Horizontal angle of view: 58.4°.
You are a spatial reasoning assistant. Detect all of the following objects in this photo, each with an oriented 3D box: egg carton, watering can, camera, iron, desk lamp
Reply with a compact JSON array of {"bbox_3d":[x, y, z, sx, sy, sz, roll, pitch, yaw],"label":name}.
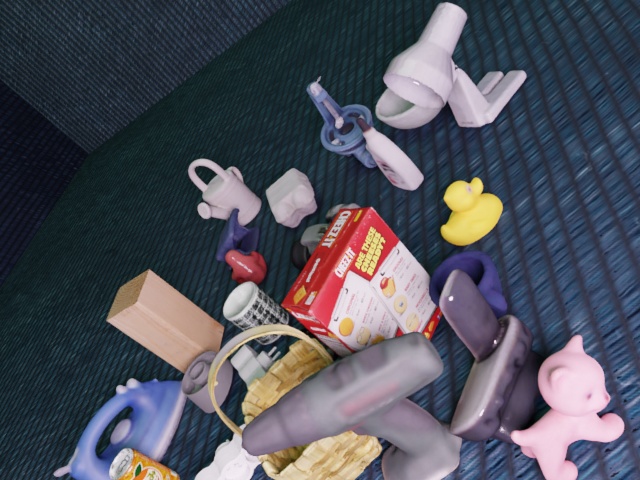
[{"bbox_3d":[-0.064,-0.096,1.295,0.107,0.070,0.150,-40,31,8],"label":"egg carton"},{"bbox_3d":[-0.244,-0.121,1.416,0.100,0.195,0.172,-32,33,19],"label":"watering can"},{"bbox_3d":[0.010,0.004,1.057,0.136,0.101,0.143,-7,47,46],"label":"camera"},{"bbox_3d":[-0.355,0.343,1.041,0.118,0.142,0.258,-8,47,45],"label":"iron"},{"bbox_3d":[0.239,-0.304,1.044,0.203,0.214,0.117,-51,31,-10],"label":"desk lamp"}]

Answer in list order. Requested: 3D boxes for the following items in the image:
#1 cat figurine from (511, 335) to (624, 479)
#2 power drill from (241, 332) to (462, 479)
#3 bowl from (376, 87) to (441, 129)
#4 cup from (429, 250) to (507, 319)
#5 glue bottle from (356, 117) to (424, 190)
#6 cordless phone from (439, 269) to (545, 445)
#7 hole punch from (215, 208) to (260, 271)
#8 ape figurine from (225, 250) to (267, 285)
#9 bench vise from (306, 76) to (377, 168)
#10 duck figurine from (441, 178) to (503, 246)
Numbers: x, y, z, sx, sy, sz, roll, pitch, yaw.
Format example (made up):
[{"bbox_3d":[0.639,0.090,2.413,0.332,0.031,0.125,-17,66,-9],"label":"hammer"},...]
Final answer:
[{"bbox_3d":[0.241,0.165,0.573,0.128,0.118,0.067,-45,31,-1],"label":"cat figurine"},{"bbox_3d":[0.057,0.210,0.647,0.229,0.209,0.075,-39,31,9],"label":"power drill"},{"bbox_3d":[0.204,-0.288,1.203,0.167,0.075,0.167,-30,34,23],"label":"bowl"},{"bbox_3d":[0.209,0.078,0.738,0.092,0.095,0.117,-48,31,-6],"label":"cup"},{"bbox_3d":[0.119,-0.162,1.056,0.037,0.174,0.077,-52,32,-12],"label":"glue bottle"},{"bbox_3d":[0.166,0.130,0.637,0.093,0.185,0.148,-4,49,47],"label":"cordless phone"},{"bbox_3d":[-0.205,-0.003,1.328,0.101,0.091,0.108,-30,34,23],"label":"hole punch"},{"bbox_3d":[-0.162,0.053,1.210,0.078,0.092,0.076,-41,31,6],"label":"ape figurine"},{"bbox_3d":[0.026,-0.255,1.232,0.121,0.220,0.206,-51,31,-11],"label":"bench vise"},{"bbox_3d":[0.222,-0.050,0.885,0.104,0.086,0.077,-44,31,1],"label":"duck figurine"}]
